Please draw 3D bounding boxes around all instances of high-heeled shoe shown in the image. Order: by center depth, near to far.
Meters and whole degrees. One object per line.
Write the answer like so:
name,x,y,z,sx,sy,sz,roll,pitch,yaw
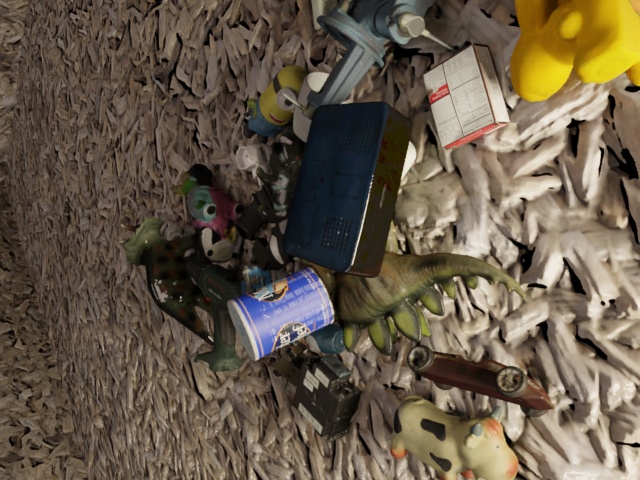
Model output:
high-heeled shoe,-0.002,-0.003,0.932,0.145,0.086,0.248,52,123,37

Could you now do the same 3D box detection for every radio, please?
radio,0.035,-0.071,0.746,0.131,0.073,0.229,12,87,38

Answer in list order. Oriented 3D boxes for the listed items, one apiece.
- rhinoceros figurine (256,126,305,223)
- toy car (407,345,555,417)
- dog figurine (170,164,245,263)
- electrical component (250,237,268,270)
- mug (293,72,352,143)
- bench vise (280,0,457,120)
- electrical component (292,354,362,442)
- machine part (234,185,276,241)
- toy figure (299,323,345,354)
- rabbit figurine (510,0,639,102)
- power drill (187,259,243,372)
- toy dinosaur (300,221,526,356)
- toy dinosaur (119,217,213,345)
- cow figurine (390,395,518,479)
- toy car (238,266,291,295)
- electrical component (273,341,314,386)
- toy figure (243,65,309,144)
rhinoceros figurine,-0.061,-0.116,0.998,0.112,0.073,0.190,20,111,48
toy car,0.209,0.181,0.715,0.202,0.089,0.053,1,57,49
dog figurine,-0.265,-0.066,1.228,0.219,0.108,0.191,35,124,46
electrical component,-0.120,0.026,1.129,0.063,0.021,0.094,49,130,34
mug,0.006,-0.210,0.911,0.109,0.081,0.107,40,136,8
bench vise,0.057,-0.272,0.778,0.240,0.128,0.224,-54,44,11
electrical component,0.013,0.280,0.984,0.115,0.058,0.134,37,122,38
machine part,-0.129,-0.049,1.118,0.139,0.039,0.084,-46,67,41
toy figure,-0.014,0.169,0.997,0.155,0.058,0.064,8,101,49
rabbit figurine,0.264,-0.217,0.573,0.162,0.122,0.173,69,158,6
power drill,-0.213,0.156,1.117,0.232,0.086,0.207,11,93,45
toy dinosaur,0.098,0.068,0.823,0.471,0.105,0.198,-29,81,58
toy dinosaur,-0.353,0.096,1.286,0.131,0.192,0.405,-49,58,44
cow figurine,0.189,0.280,0.761,0.195,0.085,0.127,15,113,49
toy car,-0.078,0.103,0.969,0.161,0.103,0.109,66,-175,-48
electrical component,-0.054,0.242,1.072,0.078,0.045,0.102,35,129,8
toy figure,-0.080,-0.250,0.997,0.180,0.082,0.089,-28,77,51
